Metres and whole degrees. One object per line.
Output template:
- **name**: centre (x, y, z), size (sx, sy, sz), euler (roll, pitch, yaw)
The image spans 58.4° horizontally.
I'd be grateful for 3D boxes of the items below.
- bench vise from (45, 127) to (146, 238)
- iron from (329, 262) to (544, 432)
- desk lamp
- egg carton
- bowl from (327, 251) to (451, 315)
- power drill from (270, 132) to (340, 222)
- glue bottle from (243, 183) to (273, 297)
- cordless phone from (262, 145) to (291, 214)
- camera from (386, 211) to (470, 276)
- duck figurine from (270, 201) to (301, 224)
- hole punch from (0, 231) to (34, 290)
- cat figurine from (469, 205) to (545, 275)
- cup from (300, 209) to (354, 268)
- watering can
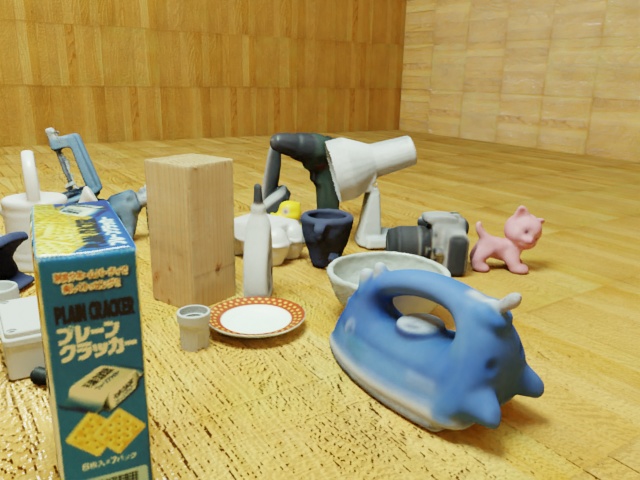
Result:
- **bench vise**: centre (-0.433, -0.102, 1.080), size (0.208, 0.220, 0.121), euler (-9, 19, -31)
- **iron**: centre (0.100, 0.091, 0.606), size (0.119, 0.141, 0.257), euler (-13, 22, -41)
- **desk lamp**: centre (0.107, -0.096, 1.118), size (0.203, 0.214, 0.118), euler (0, 16, -6)
- **egg carton**: centre (-0.103, -0.004, 1.043), size (0.149, 0.069, 0.107), euler (12, 19, 31)
- **bowl**: centre (0.093, 0.073, 0.784), size (0.167, 0.075, 0.167), euler (1, 16, 0)
- **power drill**: centre (-0.004, -0.126, 1.222), size (0.230, 0.208, 0.075), euler (-10, 20, -34)
- **glue bottle**: centre (-0.089, 0.003, 0.833), size (0.037, 0.173, 0.078), euler (2, 16, 4)
- **cordless phone**: centre (-0.108, -0.117, 1.224), size (0.094, 0.185, 0.147), euler (0, 16, -4)
- **camera**: centre (0.185, -0.004, 1.012), size (0.137, 0.101, 0.143), euler (1, 16, -2)
- **duck figurine**: centre (-0.054, -0.035, 1.121), size (0.105, 0.086, 0.077), euler (-8, 19, -29)
- **hole punch**: centre (-0.491, 0.035, 0.836), size (0.101, 0.091, 0.109), euler (3, 16, 6)
- **cat figurine**: centre (0.330, -0.006, 0.999), size (0.127, 0.118, 0.067), euler (2, 16, 3)
- **cup**: centre (0.009, 0.004, 0.980), size (0.091, 0.095, 0.118), euler (4, 17, 10)
- **watering can**: centre (-0.466, -0.053, 0.958), size (0.173, 0.194, 0.100), euler (-15, 23, -43)
